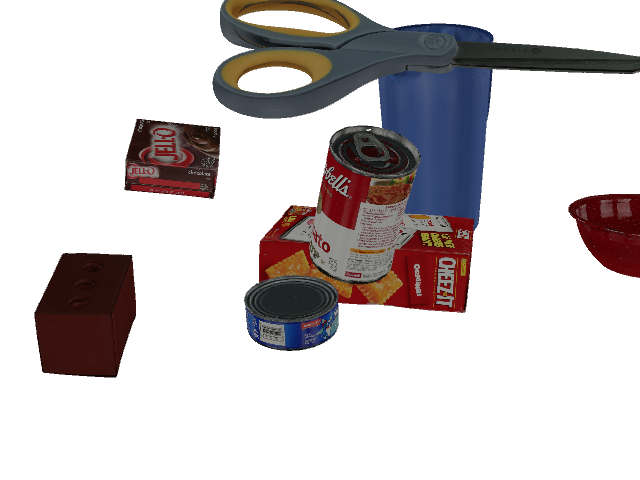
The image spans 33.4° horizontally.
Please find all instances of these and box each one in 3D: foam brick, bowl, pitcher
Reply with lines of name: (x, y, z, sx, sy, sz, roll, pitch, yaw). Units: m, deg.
foam brick: (-0.161, 0.051, 0.740, 0.053, 0.051, 0.078, 2, 31, 0)
bowl: (0.326, -0.001, 1.060, 0.162, 0.055, 0.162, 1, 17, 0)
pitcher: (0.140, -0.129, 1.254, 0.149, 0.243, 0.145, -4, 26, -2)

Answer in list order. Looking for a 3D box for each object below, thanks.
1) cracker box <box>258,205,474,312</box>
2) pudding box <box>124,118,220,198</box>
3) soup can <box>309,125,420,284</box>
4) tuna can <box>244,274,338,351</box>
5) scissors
cracker box: (0.054, 0.018, 1.146, 0.214, 0.072, 0.164, 5, 15, 9)
pudding box: (-0.149, -0.084, 1.086, 0.090, 0.039, 0.113, 6, 25, -7)
soup can: (0.032, -0.026, 0.805, 0.068, 0.102, 0.068, 8, 36, -6)
tuna can: (-0.026, 0.066, 0.973, 0.086, 0.034, 0.086, -2, 25, 1)
scissors: (0.039, -0.076, 0.486, 0.202, 0.016, 0.096, 16, 49, 18)
